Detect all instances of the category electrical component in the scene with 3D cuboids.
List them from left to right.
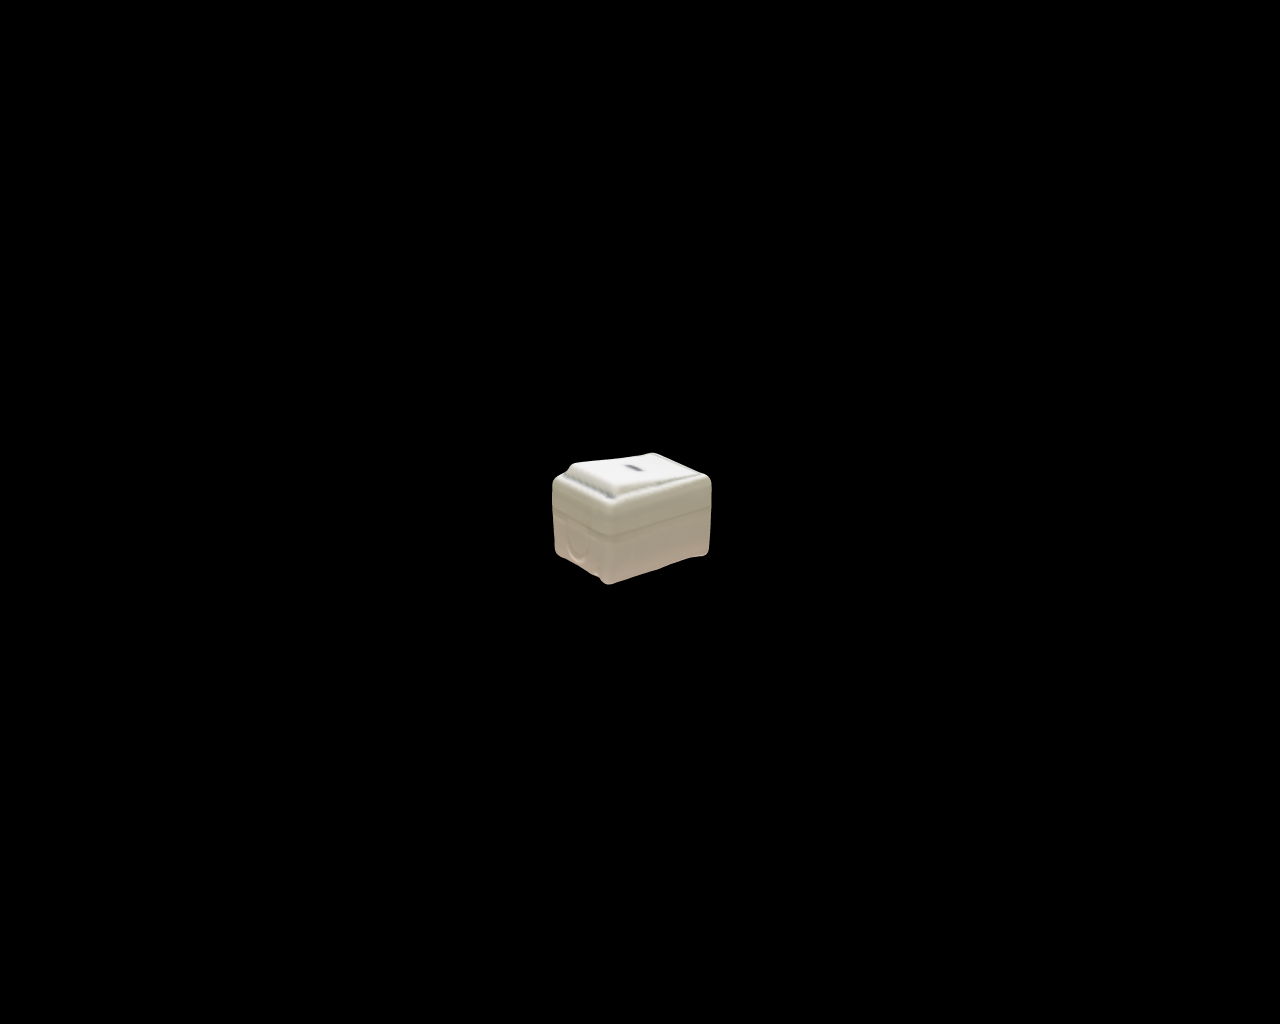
[{"bbox_3d":[0.001,-0.003,0.650,0.096,0.061,0.062,-16,27,-34],"label":"electrical component"}]
